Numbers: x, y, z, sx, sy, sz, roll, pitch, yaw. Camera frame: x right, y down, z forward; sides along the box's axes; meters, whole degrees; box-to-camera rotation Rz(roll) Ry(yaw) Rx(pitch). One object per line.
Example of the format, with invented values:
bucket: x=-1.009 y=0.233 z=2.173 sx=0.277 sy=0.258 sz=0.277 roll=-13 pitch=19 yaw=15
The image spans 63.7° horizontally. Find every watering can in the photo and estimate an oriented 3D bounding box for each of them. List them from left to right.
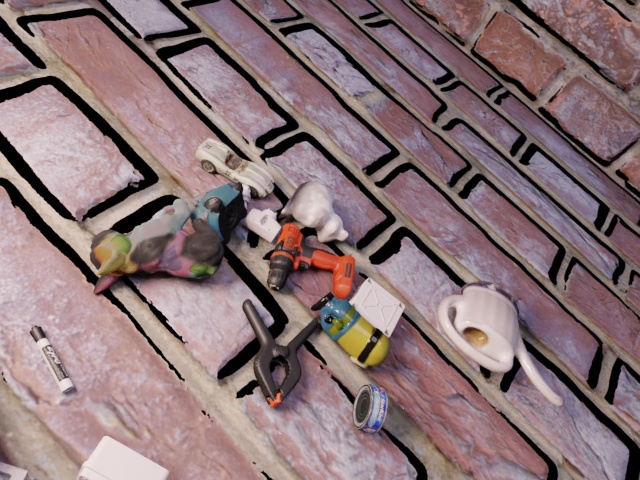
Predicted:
watering can: x=0.435 y=0.232 z=1.236 sx=0.347 sy=0.102 sz=0.229 roll=34 pitch=43 yaw=-1

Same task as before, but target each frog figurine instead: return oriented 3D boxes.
frog figurine: x=0.004 y=-0.061 z=1.215 sx=0.160 sy=0.122 sz=0.138 roll=30 pitch=11 yaw=5
